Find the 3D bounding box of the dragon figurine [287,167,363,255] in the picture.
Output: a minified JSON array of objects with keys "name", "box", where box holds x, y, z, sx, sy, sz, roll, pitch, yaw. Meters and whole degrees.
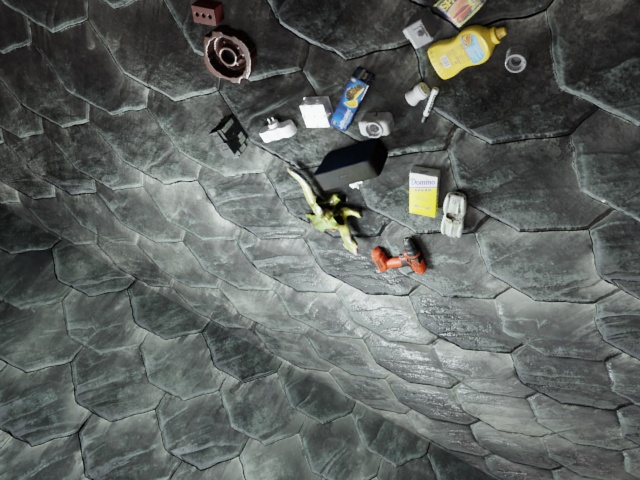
[{"name":"dragon figurine","box":[0.006,-0.097,1.933,0.410,0.124,0.239,42,149,-2]}]
